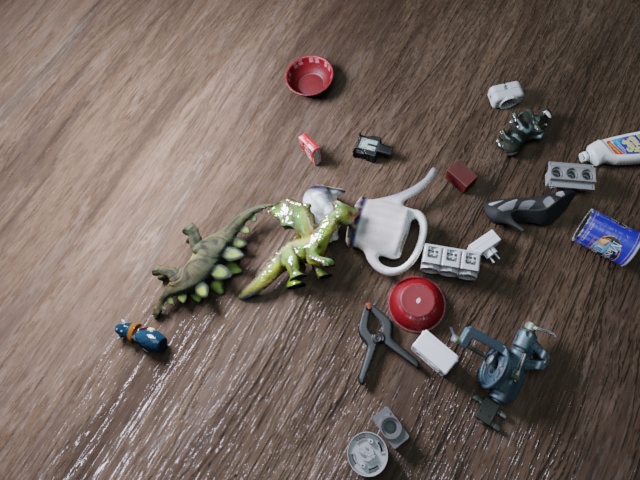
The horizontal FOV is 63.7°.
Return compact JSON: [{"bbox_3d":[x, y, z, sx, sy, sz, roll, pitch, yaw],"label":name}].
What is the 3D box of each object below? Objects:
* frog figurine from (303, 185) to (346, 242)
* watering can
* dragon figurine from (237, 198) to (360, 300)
[{"bbox_3d":[0.005,-0.075,1.496,0.137,0.122,0.161,1,75,41],"label":"frog figurine"},{"bbox_3d":[0.202,-0.070,1.473,0.225,0.102,0.352,15,72,12],"label":"watering can"},{"bbox_3d":[-0.077,0.005,1.442,0.408,0.121,0.246,-18,74,15],"label":"dragon figurine"}]
